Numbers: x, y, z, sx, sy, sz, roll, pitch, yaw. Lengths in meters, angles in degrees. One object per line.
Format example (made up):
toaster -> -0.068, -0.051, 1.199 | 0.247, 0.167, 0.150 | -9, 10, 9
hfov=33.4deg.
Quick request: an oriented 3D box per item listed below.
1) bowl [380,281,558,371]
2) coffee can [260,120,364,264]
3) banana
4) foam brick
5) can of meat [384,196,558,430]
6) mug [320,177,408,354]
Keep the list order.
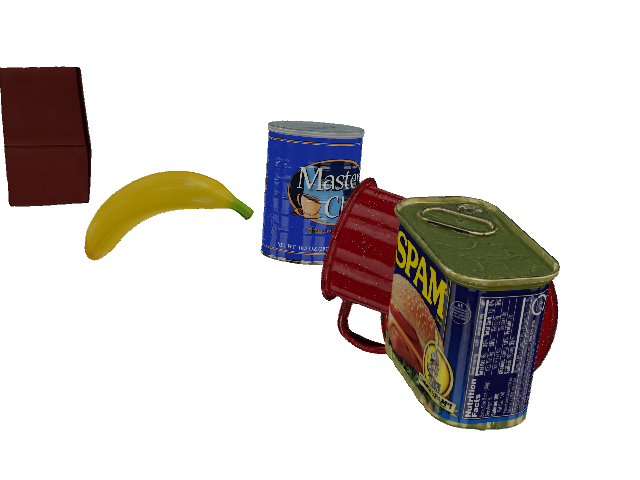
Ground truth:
bowl -> 0.136, 0.070, 0.937 | 0.162, 0.162, 0.055 | 0, 7, -3
coffee can -> -0.009, -0.053, 1.145 | 0.103, 0.140, 0.103 | 4, 11, -1
banana -> -0.162, -0.027, 1.020 | 0.198, 0.069, 0.037 | -13, 18, 29
foam brick -> -0.176, -0.067, 0.680 | 0.051, 0.078, 0.053 | -4, -42, -16
can of meat -> 0.071, 0.035, 0.537 | 0.057, 0.084, 0.102 | -3, 24, -16
mug -> 0.052, 0.024, 0.750 | 0.081, 0.117, 0.093 | 20, 0, 17
